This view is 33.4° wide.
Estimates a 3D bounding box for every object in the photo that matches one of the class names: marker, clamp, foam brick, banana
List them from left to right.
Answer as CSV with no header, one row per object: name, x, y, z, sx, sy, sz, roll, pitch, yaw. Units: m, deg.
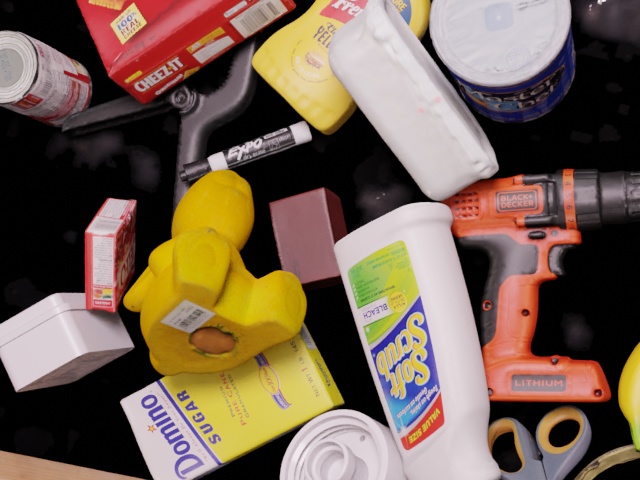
clamp,-0.131,-0.128,0.972,0.165,0.036,0.210,35,95,14
marker,-0.066,-0.076,0.940,0.121,0.020,0.020,-21,79,-6
foam brick,-0.006,0.001,0.918,0.053,0.051,0.078,-13,81,15
banana,0.300,0.079,0.828,0.198,0.037,0.070,-41,63,2

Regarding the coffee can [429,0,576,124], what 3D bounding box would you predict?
coffee can,0.148,-0.156,0.843,0.103,0.140,0.103,-2,84,15

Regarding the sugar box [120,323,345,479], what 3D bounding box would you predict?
sugar box,-0.078,0.141,0.927,0.176,0.048,0.093,-29,78,10

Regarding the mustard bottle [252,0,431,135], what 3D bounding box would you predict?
mustard bottle,0.038,-0.189,0.920,0.192,0.058,0.096,-46,78,7

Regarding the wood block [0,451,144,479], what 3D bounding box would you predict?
wood block,-0.240,0.236,0.887,0.205,0.090,0.091,17,90,-21

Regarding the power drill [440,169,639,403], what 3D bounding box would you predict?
power drill,0.191,0.036,0.858,0.185,0.057,0.187,-4,81,19

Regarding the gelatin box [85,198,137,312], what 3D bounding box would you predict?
gelatin box,-0.182,0.012,0.935,0.030,0.089,0.073,5,111,0

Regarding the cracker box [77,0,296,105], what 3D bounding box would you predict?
cracker box,-0.141,-0.253,0.949,0.164,0.072,0.214,-31,65,10

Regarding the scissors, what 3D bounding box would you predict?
scissors,0.180,0.186,0.793,0.096,0.202,0.016,-29,117,1

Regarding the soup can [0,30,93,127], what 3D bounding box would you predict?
soup can,-0.262,-0.146,0.977,0.068,0.102,0.068,-1,85,15

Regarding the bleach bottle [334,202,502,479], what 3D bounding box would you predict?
bleach bottle,0.090,0.104,0.835,0.103,0.067,0.251,-29,71,39
